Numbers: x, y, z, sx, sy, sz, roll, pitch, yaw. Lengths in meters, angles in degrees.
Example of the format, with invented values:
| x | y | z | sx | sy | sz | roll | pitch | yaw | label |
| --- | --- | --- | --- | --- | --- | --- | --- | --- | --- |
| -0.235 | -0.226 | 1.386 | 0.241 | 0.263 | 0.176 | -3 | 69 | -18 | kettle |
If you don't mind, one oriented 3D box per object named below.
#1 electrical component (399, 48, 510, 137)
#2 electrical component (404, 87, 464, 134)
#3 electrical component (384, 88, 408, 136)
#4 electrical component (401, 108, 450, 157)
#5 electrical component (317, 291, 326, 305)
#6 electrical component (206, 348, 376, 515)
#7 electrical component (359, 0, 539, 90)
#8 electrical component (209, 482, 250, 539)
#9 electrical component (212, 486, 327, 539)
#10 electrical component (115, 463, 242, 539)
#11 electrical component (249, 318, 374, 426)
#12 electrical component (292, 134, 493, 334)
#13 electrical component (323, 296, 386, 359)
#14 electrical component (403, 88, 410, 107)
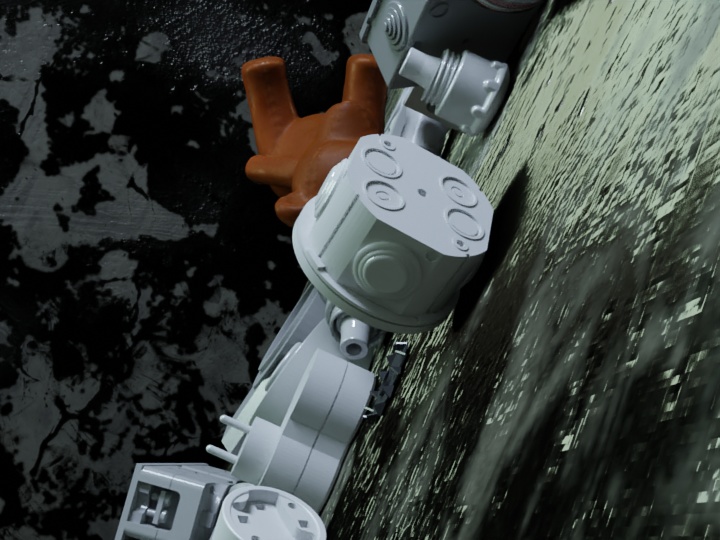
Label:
| x | y | z | sx | sy | sz | roll | pitch | yaw | label |
| --- | --- | --- | --- | --- | --- | --- | --- | --- | --- |
| 0.055 | -0.111 | 0.639 | 0.048 | 0.062 | 0.048 | -155 | 90 | -86 | electrical component |
| 0.068 | -0.152 | 0.755 | 0.050 | 0.056 | 0.089 | 122 | 171 | -62 | electrical component |
| 0.049 | -0.132 | 0.967 | 0.079 | 0.044 | 0.077 | -136 | 71 | -86 | electrical component |
| 0.051 | -0.110 | 0.841 | 0.044 | 0.044 | 0.065 | 122 | 167 | -62 | electrical component |
| 0.000 | 0.000 | 0.755 | 0.055 | 0.055 | 0.047 | -64 | 0 | 22 | electrical component |
| -0.052 | 0.109 | 0.625 | 0.052 | 0.074 | 0.138 | 151 | 144 | -83 | electrical component |
| 0.058 | -0.159 | 0.668 | 0.099 | 0.100 | 0.048 | 119 | 135 | -56 | electrical component |
| -0.080 | 0.184 | 0.755 | 0.045 | 0.045 | 0.055 | 119 | 174 | -49 | electrical component |
| -0.051 | 0.146 | 0.548 | 0.055 | 0.055 | 0.047 | -76 | 7 | -69 | electrical component |
| -0.130 | 0.208 | 0.830 | 0.186 | 0.060 | 0.105 | 57 | -133 | -78 | electrical component |
| -0.027 | 0.083 | 0.714 | 0.099 | 0.064 | 0.099 | -54 | -5 | -6 | electrical component |
| 0.015 | -0.016 | 0.469 | 0.051 | 0.080 | 0.080 | -56 | 9 | 37 | electrical component |
| -0.001 | 0.029 | 0.670 | 0.062 | 0.048 | 0.048 | -82 | 16 | -52 | electrical component |
| 0.060 | -0.131 | 0.797 | 0.040 | 0.046 | 0.040 | -155 | 90 | -86 | electrical component |
